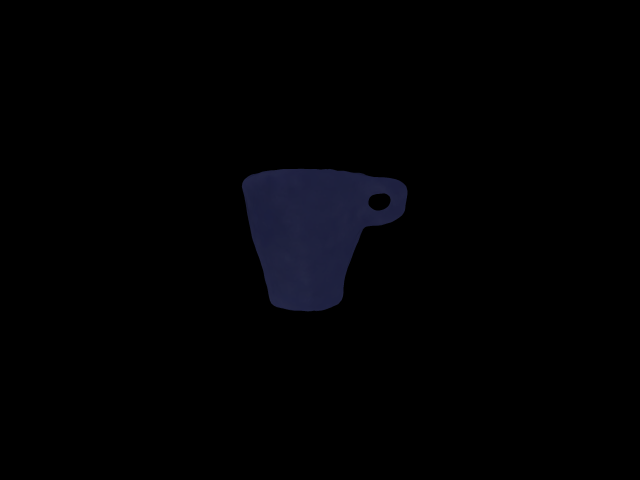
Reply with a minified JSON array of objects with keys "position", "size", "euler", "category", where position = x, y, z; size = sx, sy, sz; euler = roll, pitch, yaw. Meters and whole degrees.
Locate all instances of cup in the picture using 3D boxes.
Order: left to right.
[{"position":[0.004,0.001,0.400],"size":[0.117,0.095,0.092],"euler":[0,0,21],"category":"cup"}]
